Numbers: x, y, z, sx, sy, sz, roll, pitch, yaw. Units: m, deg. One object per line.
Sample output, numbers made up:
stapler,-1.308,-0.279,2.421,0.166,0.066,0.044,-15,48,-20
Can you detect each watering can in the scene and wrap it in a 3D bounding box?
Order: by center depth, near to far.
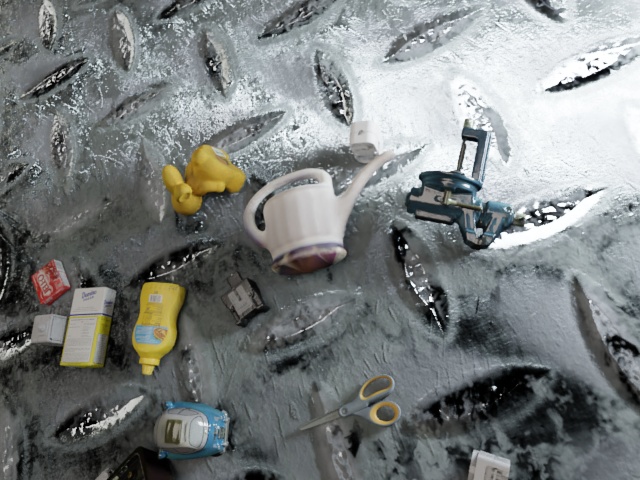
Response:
watering can,0.003,-0.053,1.048,0.346,0.103,0.228,-16,67,14
